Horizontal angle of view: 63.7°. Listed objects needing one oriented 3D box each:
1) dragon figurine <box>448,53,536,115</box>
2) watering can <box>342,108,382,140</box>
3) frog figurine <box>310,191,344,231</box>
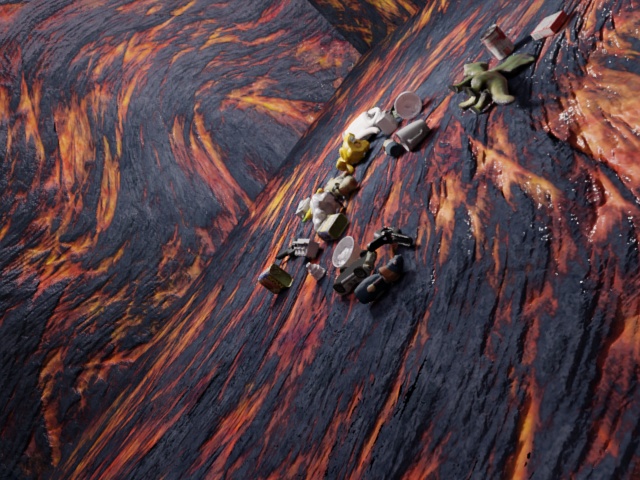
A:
[{"bbox_3d":[0.540,-0.495,1.560,0.243,0.120,0.416,-41,26,-1],"label":"dragon figurine"},{"bbox_3d":[0.198,-0.501,2.367,0.221,0.103,0.355,-42,18,25],"label":"watering can"},{"bbox_3d":[0.006,-0.099,1.967,0.162,0.123,0.134,-62,-25,-22],"label":"frog figurine"}]
